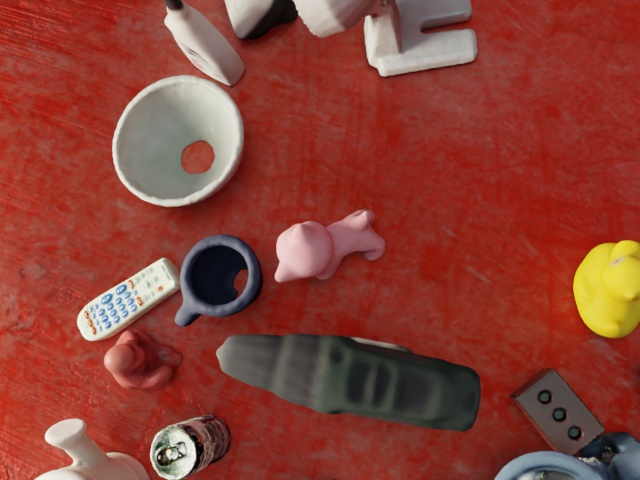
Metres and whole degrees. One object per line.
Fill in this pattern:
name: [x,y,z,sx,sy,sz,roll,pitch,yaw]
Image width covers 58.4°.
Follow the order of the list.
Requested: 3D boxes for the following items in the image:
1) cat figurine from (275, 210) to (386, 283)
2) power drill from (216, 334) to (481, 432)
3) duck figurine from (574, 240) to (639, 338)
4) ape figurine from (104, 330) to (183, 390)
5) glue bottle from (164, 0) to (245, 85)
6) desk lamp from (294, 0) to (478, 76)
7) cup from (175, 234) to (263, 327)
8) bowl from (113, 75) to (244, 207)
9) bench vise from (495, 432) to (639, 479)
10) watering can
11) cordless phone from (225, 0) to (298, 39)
cat figurine: [0.006,0.002,0.642,0.127,0.118,0.067,-26,76,4]
power drill: [0.036,0.134,0.564,0.229,0.208,0.076,8,80,12]
duck figurine: [0.312,0.049,0.595,0.077,0.086,0.104,9,81,12]
ape figurine: [-0.216,0.141,0.668,0.076,0.092,0.078,-27,76,4]
glue bottle: [-0.151,-0.249,0.691,0.078,0.173,0.037,29,85,14]
desk lamp: [0.074,-0.280,0.635,0.203,0.214,0.118,-7,78,9]
cup: [-0.111,0.057,0.664,0.091,0.095,0.118,40,88,15]
bowl: [-0.166,-0.115,0.718,0.167,0.075,0.167,-2,79,10]
bench vise: [0.239,0.228,0.504,0.207,0.220,0.121,-41,75,1]
watering can: [-0.266,0.281,0.597,0.101,0.194,0.173,-22,76,6]
cordless phone: [-0.098,-0.350,0.694,0.094,0.185,0.147,-20,76,6]
